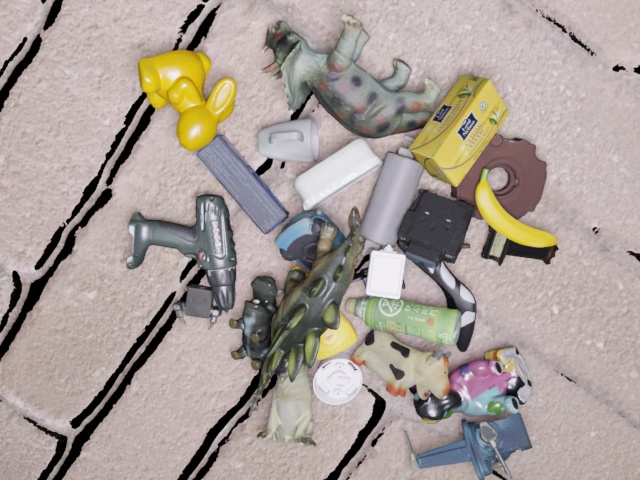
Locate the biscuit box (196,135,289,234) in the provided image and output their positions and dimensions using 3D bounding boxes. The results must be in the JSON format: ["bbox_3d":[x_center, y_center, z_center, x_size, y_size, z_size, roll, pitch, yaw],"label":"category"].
[{"bbox_3d":[-0.145,-0.104,1.030,0.063,0.059,0.202,-39,97,7],"label":"biscuit box"}]

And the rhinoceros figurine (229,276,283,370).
[{"bbox_3d":[-0.118,0.163,1.059,0.073,0.112,0.190,20,117,28],"label":"rhinoceros figurine"}]

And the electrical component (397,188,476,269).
[{"bbox_3d":[0.210,-0.016,0.985,0.115,0.058,0.134,20,75,22],"label":"electrical component"}]

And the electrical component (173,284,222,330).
[{"bbox_3d":[-0.242,0.133,1.086,0.102,0.045,0.078,15,102,-2],"label":"electrical component"}]

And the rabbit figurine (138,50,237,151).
[{"bbox_3d":[-0.232,-0.246,0.978,0.162,0.122,0.173,-16,80,-17],"label":"rabbit figurine"}]

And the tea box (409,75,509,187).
[{"bbox_3d":[0.247,-0.193,0.951,0.098,0.068,0.169,36,89,-42],"label":"tea box"}]

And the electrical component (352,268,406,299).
[{"bbox_3d":[0.102,0.082,1.051,0.119,0.075,0.047,-19,99,1],"label":"electrical component"}]

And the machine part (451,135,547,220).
[{"bbox_3d":[0.338,-0.114,1.015,0.179,0.056,0.179,0,102,1],"label":"machine part"}]

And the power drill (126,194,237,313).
[{"bbox_3d":[-0.265,0.025,1.044,0.207,0.086,0.231,3,95,6],"label":"power drill"}]

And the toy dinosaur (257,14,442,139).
[{"bbox_3d":[0.075,-0.259,0.965,0.404,0.131,0.192,34,108,-13],"label":"toy dinosaur"}]

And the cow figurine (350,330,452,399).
[{"bbox_3d":[0.168,0.238,1.041,0.195,0.085,0.127,33,96,35],"label":"cow figurine"}]

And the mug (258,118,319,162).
[{"bbox_3d":[-0.063,-0.180,0.993,0.107,0.109,0.080,-3,98,14],"label":"mug"}]

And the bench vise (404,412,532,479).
[{"bbox_3d":[0.290,0.413,1.057,0.241,0.223,0.129,-19,68,14],"label":"bench vise"}]

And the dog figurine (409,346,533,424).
[{"bbox_3d":[0.290,0.299,1.076,0.219,0.191,0.108,-27,81,36],"label":"dog figurine"}]

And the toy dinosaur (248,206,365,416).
[{"bbox_3d":[-0.031,0.133,0.938,0.105,0.199,0.470,24,127,-2],"label":"toy dinosaur"}]

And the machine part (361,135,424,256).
[{"bbox_3d":[0.136,-0.076,1.018,0.079,0.079,0.243,20,100,-2],"label":"machine part"}]

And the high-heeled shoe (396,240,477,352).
[{"bbox_3d":[0.224,0.102,1.050,0.145,0.086,0.248,-2,96,4],"label":"high-heeled shoe"}]

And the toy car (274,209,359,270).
[{"bbox_3d":[-0.002,-0.003,1.020,0.161,0.103,0.109,34,126,-28],"label":"toy car"}]

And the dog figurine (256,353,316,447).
[{"bbox_3d":[-0.055,0.318,1.103,0.121,0.172,0.190,10,67,-4],"label":"dog figurine"}]

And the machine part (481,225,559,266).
[{"bbox_3d":[0.388,0.013,1.044,0.139,0.039,0.084,7,108,-1],"label":"machine part"}]
